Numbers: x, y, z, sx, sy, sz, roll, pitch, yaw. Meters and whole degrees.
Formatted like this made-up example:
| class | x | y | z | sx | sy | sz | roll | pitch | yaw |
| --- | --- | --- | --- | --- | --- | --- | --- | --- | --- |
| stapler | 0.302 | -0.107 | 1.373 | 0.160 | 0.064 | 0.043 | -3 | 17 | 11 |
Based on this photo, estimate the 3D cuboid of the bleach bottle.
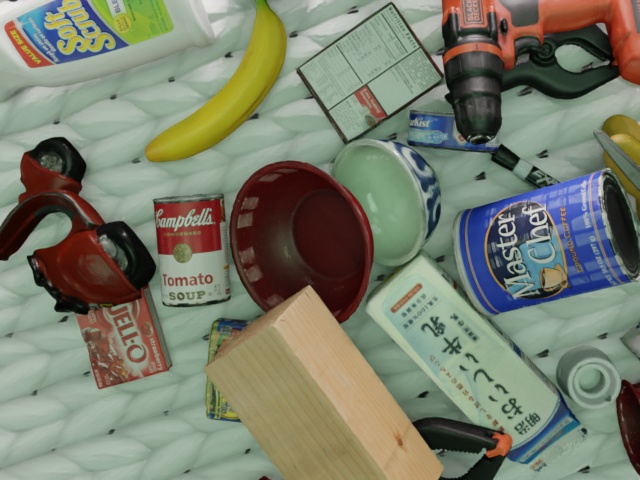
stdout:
| class | x | y | z | sx | sy | sz | roll | pitch | yaw |
| --- | --- | --- | --- | --- | --- | --- | --- | --- | --- |
| bleach bottle | -0.233 | -0.187 | 1.010 | 0.251 | 0.068 | 0.102 | -21 | 92 | 7 |

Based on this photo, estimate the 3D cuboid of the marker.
| class | x | y | z | sx | sy | sz | roll | pitch | yaw |
| --- | --- | --- | --- | --- | --- | --- | --- | --- | --- |
| marker | 0.213 | -0.054 | 1.015 | 0.121 | 0.020 | 0.020 | 33 | 96 | 1 |

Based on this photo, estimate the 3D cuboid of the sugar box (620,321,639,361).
| class | x | y | z | sx | sy | sz | roll | pitch | yaw |
| --- | --- | --- | --- | --- | --- | --- | --- | --- | --- |
| sugar box | 0.361 | 0.052 | 0.978 | 0.176 | 0.093 | 0.048 | -41 | 90 | 5 |

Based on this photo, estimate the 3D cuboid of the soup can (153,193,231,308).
| class | x | y | z | sx | sy | sz | roll | pitch | yaw |
| --- | --- | --- | --- | --- | --- | --- | --- | --- | --- |
| soup can | -0.121 | 0.009 | 1.016 | 0.068 | 0.068 | 0.102 | -3 | 95 | 3 |

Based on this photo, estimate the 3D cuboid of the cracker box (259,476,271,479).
| class | x | y | z | sx | sy | sz | roll | pitch | yaw |
| --- | --- | --- | --- | --- | --- | --- | --- | --- | --- |
| cracker box | -0.042 | 0.361 | 1.023 | 0.164 | 0.072 | 0.214 | 30 | 102 | 7 |

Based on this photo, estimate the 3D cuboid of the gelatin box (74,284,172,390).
| class | x | y | z | sx | sy | sz | roll | pitch | yaw |
| --- | --- | --- | --- | --- | --- | --- | --- | --- | --- |
| gelatin box | -0.193 | 0.094 | 1.045 | 0.073 | 0.030 | 0.089 | -16 | 94 | 4 |

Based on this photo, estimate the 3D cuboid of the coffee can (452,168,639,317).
| class | x | y | z | sx | sy | sz | roll | pitch | yaw |
| --- | --- | --- | --- | --- | --- | --- | --- | --- | --- |
| coffee can | 0.204 | 0.004 | 0.955 | 0.141 | 0.102 | 0.103 | -17 | 94 | 29 |

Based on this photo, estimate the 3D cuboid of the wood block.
| class | x | y | z | sx | sy | sz | roll | pitch | yaw |
| --- | --- | --- | --- | --- | --- | --- | --- | --- | --- |
| wood block | 0.005 | 0.157 | 0.938 | 0.090 | 0.090 | 0.206 | -34 | 94 | 30 |

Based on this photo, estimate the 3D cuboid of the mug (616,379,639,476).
| class | x | y | z | sx | sy | sz | roll | pitch | yaw |
| --- | --- | --- | --- | --- | --- | --- | --- | --- | --- |
| mug | 0.332 | 0.179 | 1.000 | 0.081 | 0.093 | 0.117 | -10 | 125 | -1 |

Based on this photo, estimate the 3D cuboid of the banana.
| class | x | y | z | sx | sy | sz | roll | pitch | yaw |
| --- | --- | --- | --- | --- | --- | --- | --- | --- | --- |
| banana | -0.088 | -0.142 | 1.020 | 0.070 | 0.037 | 0.198 | 37 | 94 | 23 |

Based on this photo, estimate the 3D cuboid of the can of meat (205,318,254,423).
| class | x | y | z | sx | sy | sz | roll | pitch | yaw |
| --- | --- | --- | --- | --- | --- | --- | --- | --- | --- |
| can of meat | -0.064 | 0.127 | 1.028 | 0.084 | 0.057 | 0.102 | 6 | 95 | 5 |

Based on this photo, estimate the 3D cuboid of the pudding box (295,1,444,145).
| class | x | y | z | sx | sy | sz | roll | pitch | yaw |
| --- | --- | --- | --- | --- | --- | --- | --- | --- | --- |
| pudding box | 0.047 | -0.156 | 1.007 | 0.113 | 0.039 | 0.090 | -34 | 92 | 3 |

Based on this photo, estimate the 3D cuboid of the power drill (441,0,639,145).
| class | x | y | z | sx | sy | sz | roll | pitch | yaw |
| --- | --- | --- | --- | --- | --- | --- | --- | --- | --- |
| power drill | 0.200 | -0.171 | 0.936 | 0.187 | 0.057 | 0.184 | -2 | 71 | -2 |

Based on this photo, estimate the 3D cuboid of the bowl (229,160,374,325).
| class | x | y | z | sx | sy | sz | roll | pitch | yaw |
| --- | --- | --- | --- | --- | --- | --- | --- | --- | --- |
| bowl | -0.007 | 0.001 | 0.994 | 0.162 | 0.055 | 0.162 | 11 | 110 | 34 |

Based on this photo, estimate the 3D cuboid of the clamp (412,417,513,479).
| class | x | y | z | sx | sy | sz | roll | pitch | yaw |
| --- | --- | --- | --- | --- | --- | --- | --- | --- | --- |
| clamp | 0.080 | 0.214 | 1.005 | 0.210 | 0.036 | 0.164 | -34 | 90 | 31 |

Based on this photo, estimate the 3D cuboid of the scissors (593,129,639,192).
| class | x | y | z | sx | sy | sz | roll | pitch | yaw |
| --- | --- | --- | --- | --- | --- | --- | --- | --- | --- |
| scissors | 0.326 | -0.027 | 0.926 | 0.096 | 0.016 | 0.202 | -27 | 88 | 5 |

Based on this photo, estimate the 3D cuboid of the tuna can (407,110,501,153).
| class | x | y | z | sx | sy | sz | roll | pitch | yaw |
| --- | --- | --- | --- | --- | --- | --- | --- | --- | --- |
| tuna can | 0.123 | -0.100 | 0.983 | 0.086 | 0.086 | 0.034 | 5 | 97 | 3 |

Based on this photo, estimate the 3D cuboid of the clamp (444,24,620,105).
| class | x | y | z | sx | sy | sz | roll | pitch | yaw |
| --- | --- | --- | --- | --- | --- | --- | --- | --- | --- |
| clamp | 0.199 | -0.166 | 0.997 | 0.171 | 0.039 | 0.120 | 18 | 95 | 5 |
